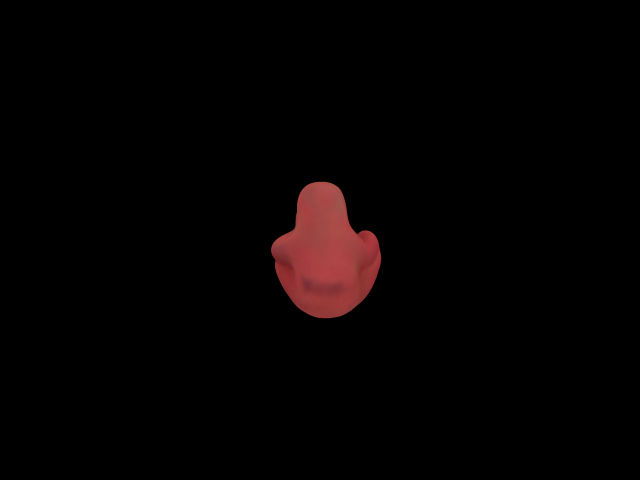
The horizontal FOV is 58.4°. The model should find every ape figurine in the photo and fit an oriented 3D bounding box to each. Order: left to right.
[{"bbox_3d":[0.004,0.001,0.400,0.077,0.092,0.076,6,32,9],"label":"ape figurine"}]
